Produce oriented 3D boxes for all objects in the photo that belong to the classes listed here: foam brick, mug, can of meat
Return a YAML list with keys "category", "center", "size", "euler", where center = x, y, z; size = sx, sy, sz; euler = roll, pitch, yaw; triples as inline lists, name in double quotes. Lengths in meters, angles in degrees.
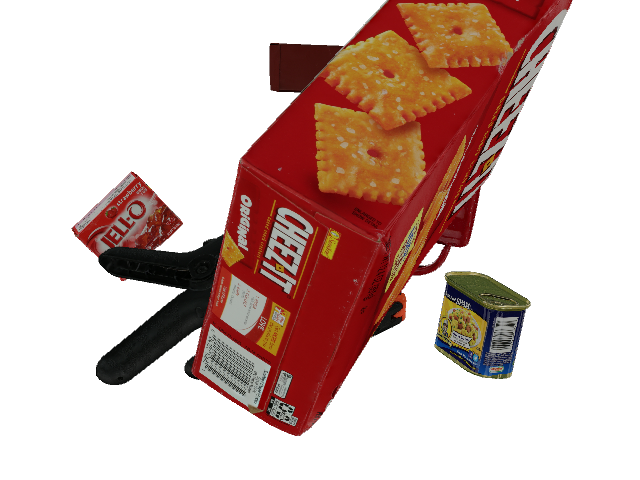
- category: "foam brick"
  center: [-0.013, -0.185, 1.148]
  size: [0.078, 0.051, 0.053]
  euler: [0, 11, -13]
- category: "mug"
  center: [0.082, -0.029, 0.849]
  size: [0.081, 0.117, 0.093]
  euler: [11, -11, 10]
- category: "can of meat"
  center: [0.168, 0.089, 1.129]
  size: [0.057, 0.084, 0.102]
  euler: [0, 18, -28]

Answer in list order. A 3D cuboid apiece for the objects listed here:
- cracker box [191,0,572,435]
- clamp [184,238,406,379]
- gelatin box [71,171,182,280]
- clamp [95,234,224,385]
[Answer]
- category: "cracker box"
  center: [0.033, -0.031, 0.510]
  size: [0.072, 0.213, 0.164]
  euler: [32, -38, 10]
- category: "clamp"
  center: [-0.026, 0.070, 1.009]
  size: [0.210, 0.164, 0.036]
  euler: [5, -41, 8]
- category: "gelatin box"
  center: [-0.199, -0.014, 1.104]
  size: [0.073, 0.089, 0.030]
  euler: [48, -6, -28]
- category: "clamp"
  center: [-0.082, 0.039, 0.736]
  size: [0.172, 0.120, 0.039]
  euler: [-12, -39, 14]
